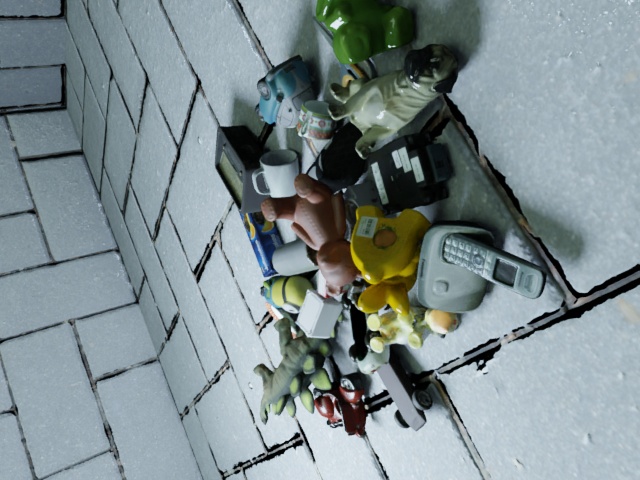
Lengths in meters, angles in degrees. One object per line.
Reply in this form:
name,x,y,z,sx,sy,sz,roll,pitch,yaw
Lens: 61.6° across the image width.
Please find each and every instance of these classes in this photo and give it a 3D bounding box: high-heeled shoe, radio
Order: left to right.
radio,-0.191,-0.179,1.313,0.230,0.073,0.131,54,143,42
high-heeled shoe,0.022,-0.151,1.049,0.248,0.086,0.145,-60,22,29

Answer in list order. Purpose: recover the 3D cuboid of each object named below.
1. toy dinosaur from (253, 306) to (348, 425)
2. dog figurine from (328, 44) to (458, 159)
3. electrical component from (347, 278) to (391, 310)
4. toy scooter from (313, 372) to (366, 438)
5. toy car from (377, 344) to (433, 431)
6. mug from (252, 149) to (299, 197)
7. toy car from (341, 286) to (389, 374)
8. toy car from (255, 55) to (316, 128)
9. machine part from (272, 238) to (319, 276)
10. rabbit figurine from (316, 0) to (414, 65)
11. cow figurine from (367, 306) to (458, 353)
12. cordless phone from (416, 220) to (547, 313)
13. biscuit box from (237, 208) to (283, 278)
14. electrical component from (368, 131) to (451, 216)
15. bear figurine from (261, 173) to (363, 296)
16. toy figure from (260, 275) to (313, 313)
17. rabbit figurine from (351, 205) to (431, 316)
toy dinosaur,-0.042,0.278,1.234,0.471,0.105,0.199,-64,34,25
dog figurine,0.123,-0.233,0.829,0.191,0.121,0.172,-30,32,24
electrical component,0.096,0.091,0.991,0.078,0.102,0.045,-111,30,-56
toy scooter,0.052,0.377,1.198,0.184,0.075,0.135,-40,64,53
toy car,0.146,0.261,1.022,0.202,0.053,0.089,57,135,32
mug,-0.093,-0.130,1.183,0.081,0.109,0.107,32,142,44
toy car,0.087,0.153,1.021,0.073,0.056,0.202,-51,35,44
toy car,-0.063,-0.277,1.071,0.103,0.109,0.161,48,152,9
machine part,-0.037,0.033,1.188,0.243,0.079,0.079,-19,87,59
rabbit figurine,0.056,-0.371,0.830,0.159,0.121,0.170,-127,16,-67
cow figurine,0.170,0.142,0.911,0.167,0.098,0.068,-17,83,40
cordless phone,0.233,0.058,0.771,0.184,0.089,0.146,30,128,43
biscuit box,-0.141,-0.011,1.347,0.063,0.059,0.202,-39,70,56
electrical component,0.145,-0.106,0.857,0.134,0.058,0.114,-13,95,59
bear figurine,0.001,-0.003,0.943,0.120,0.132,0.196,-30,72,29
toy figure,-0.084,0.123,1.297,0.180,0.082,0.089,12,117,59
rabbit figurine,0.123,0.044,0.877,0.173,0.122,0.162,55,-140,-59
